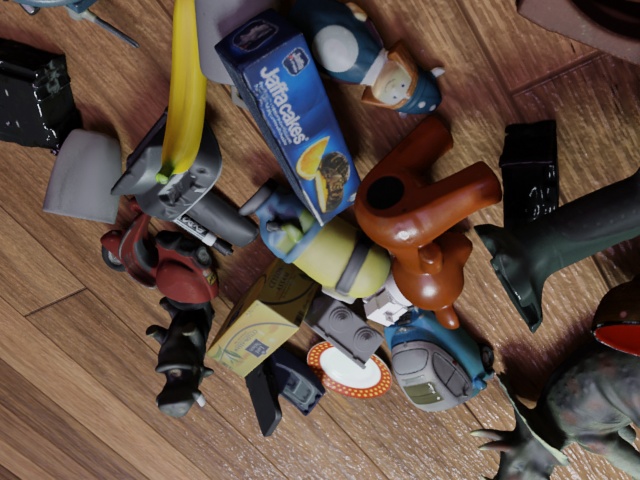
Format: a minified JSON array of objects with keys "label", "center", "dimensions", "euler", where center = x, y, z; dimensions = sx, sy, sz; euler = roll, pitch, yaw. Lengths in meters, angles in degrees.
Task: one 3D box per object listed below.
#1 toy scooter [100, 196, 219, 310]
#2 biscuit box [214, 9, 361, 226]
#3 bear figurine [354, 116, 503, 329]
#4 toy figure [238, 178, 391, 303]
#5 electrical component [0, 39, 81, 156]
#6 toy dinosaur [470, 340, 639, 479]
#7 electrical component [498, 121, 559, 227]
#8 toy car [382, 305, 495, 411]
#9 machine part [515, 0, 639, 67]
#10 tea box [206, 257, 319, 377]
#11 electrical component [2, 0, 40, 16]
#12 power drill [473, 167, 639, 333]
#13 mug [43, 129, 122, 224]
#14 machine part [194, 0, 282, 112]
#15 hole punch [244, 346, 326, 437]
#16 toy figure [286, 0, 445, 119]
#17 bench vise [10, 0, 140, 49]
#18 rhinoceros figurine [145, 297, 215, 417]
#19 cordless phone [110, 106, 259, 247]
[{"label":"toy scooter","center":[-0.215,0.013,0.728],"dimensions":[0.184,0.075,0.135],"euler":[25,129,6]},{"label":"biscuit box","center":[-0.019,-0.102,0.493],"dimensions":[0.059,0.063,0.202],"euler":[-34,140,-4]},{"label":"bear figurine","center":[0.118,-0.003,0.541],"dimensions":[0.132,0.120,0.195],"euler":[-37,135,7]},{"label":"toy figure","center":[-0.002,0.000,0.612],"dimensions":[0.180,0.082,0.089],"euler":[41,141,-7]},{"label":"electrical component","center":[-0.364,-0.173,0.642],"dimensions":[0.134,0.058,0.114],"euler":[15,131,11]},{"label":"toy dinosaur","center":[0.332,0.168,0.591],"dimensions":[0.192,0.131,0.404],"euler":[29,128,-2]},{"label":"electrical component","center":[0.194,-0.040,0.493],"dimensions":[0.048,0.075,0.119],"euler":[-1,124,26]},{"label":"toy car","center":[0.143,0.155,0.669],"dimensions":[0.109,0.103,0.161],"euler":[-22,119,36]},{"label":"machine part","center":[0.227,-0.214,0.318],"dimensions":[0.201,0.087,0.201],"euler":[23,136,4]},{"label":"tea box","center":[-0.078,0.103,0.726],"dimensions":[0.068,0.098,0.169],"euler":[36,132,-9]},{"label":"electrical component","center":[-0.322,-0.282,0.551],"dimensions":[0.063,0.021,0.094],"euler":[-25,114,38]},{"label":"power drill","center":[0.238,-0.007,0.419],"dimensions":[0.207,0.086,0.231],"euler":[-26,144,17]},{"label":"mug","center":[-0.278,-0.077,0.664],"dimensions":[0.081,0.109,0.107],"euler":[11,90,17]},{"label":"machine part","center":[-0.070,-0.222,0.452],"dimensions":[0.079,0.079,0.243],"euler":[16,135,11]},{"label":"hole punch","center":[-0.059,0.226,0.835],"dimensions":[0.116,0.092,0.142],"euler":[63,153,26]},{"label":"toy figure","center":[0.041,-0.156,0.475],"dimensions":[0.154,0.058,0.064],"euler":[32,150,-6]},{"label":"bench vise","center":[-0.195,-0.262,0.433],"dimensions":[0.129,0.223,0.240],"euler":[41,163,-6]},{"label":"rhinoceros figurine","center":[-0.195,0.158,0.763],"dimensions":[0.073,0.190,0.111],"euler":[-8,125,2]},{"label":"cordless phone","center":[-0.133,-0.059,0.636],"dimensions":[0.184,0.089,0.146],"euler":[36,136,-23]}]
